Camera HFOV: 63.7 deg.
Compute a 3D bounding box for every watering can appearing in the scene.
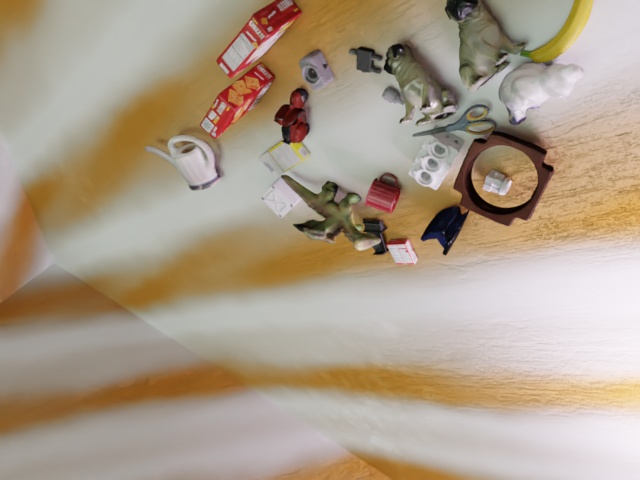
[{"bbox_3d":[-0.509,-0.292,1.950,0.347,0.220,0.106,1,37,39],"label":"watering can"}]

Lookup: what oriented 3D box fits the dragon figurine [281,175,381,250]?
[{"bbox_3d":[0.005,-0.080,1.597,0.412,0.120,0.247,25,31,14],"label":"dragon figurine"}]

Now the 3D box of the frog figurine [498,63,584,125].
[{"bbox_3d":[0.460,-0.332,1.084,0.138,0.124,0.157,-20,-11,-17],"label":"frog figurine"}]
